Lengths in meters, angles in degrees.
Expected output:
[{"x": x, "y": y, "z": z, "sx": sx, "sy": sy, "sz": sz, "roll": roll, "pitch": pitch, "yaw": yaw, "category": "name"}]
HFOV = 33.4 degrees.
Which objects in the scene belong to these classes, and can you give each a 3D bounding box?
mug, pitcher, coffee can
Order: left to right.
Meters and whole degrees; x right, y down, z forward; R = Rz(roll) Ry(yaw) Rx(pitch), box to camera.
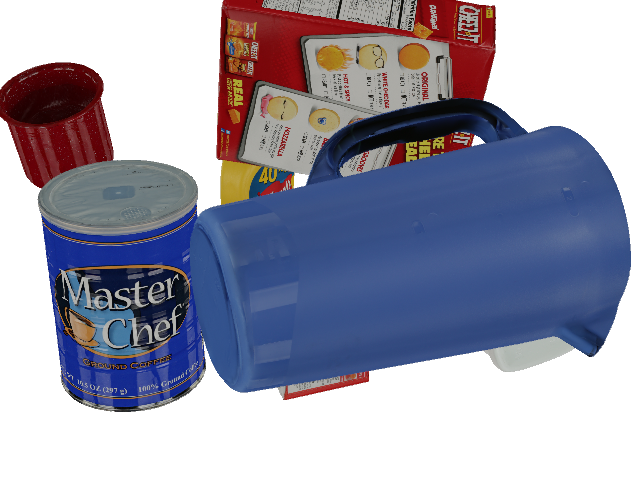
[{"x": -0.233, "y": -0.105, "z": 0.949, "sx": 0.093, "sy": 0.081, "sz": 0.117, "roll": -14, "pitch": 45, "yaw": -8, "category": "mug"}, {"x": -0.131, "y": 0.029, "z": 0.723, "sx": 0.103, "sy": 0.140, "sz": 0.103, "roll": 0, "pitch": 28, "yaw": 0, "category": "coffee can"}, {"x": 0.047, "y": 0.005, "z": 0.646, "sx": 0.242, "sy": 0.145, "sz": 0.149, "roll": -11, "pitch": 20, "yaw": -17, "category": "pitcher"}]

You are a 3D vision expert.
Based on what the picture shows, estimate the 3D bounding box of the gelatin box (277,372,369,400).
[{"x": -0.009, "y": 0.089, "z": 0.875, "sx": 0.073, "sy": 0.030, "sz": 0.089, "roll": -10, "pitch": 29, "yaw": -15, "category": "gelatin box"}]

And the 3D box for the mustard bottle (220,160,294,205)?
[{"x": -0.063, "y": -0.049, "z": 1.074, "sx": 0.058, "sy": 0.192, "sz": 0.096, "roll": 14, "pitch": 23, "yaw": 31, "category": "mustard bottle"}]

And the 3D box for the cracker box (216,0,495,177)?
[{"x": 0.025, "y": -0.129, "z": 0.885, "sx": 0.213, "sy": 0.072, "sz": 0.164, "roll": 9, "pitch": -43, "yaw": 2, "category": "cracker box"}]

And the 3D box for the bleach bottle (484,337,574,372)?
[{"x": 0.137, "y": 0.042, "z": 1.013, "sx": 0.102, "sy": 0.068, "sz": 0.251, "roll": -15, "pitch": 21, "yaw": -22, "category": "bleach bottle"}]
